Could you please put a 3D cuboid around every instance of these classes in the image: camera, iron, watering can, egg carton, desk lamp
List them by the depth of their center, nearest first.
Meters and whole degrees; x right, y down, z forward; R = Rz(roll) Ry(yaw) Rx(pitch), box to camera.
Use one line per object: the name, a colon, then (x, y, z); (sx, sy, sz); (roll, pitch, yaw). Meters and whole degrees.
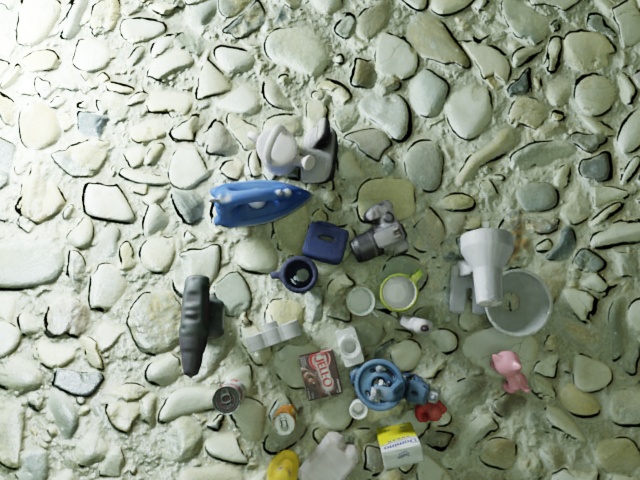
desk lamp: (0.384, 0.080, 1.363); (0.118, 0.213, 0.203); (2, 86, 1)
watering can: (-0.096, -0.223, 1.398); (0.173, 0.194, 0.101); (5, 86, 1)
egg carton: (0.023, 0.552, 1.407); (0.107, 0.069, 0.150); (39, 87, 3)
iron: (-0.148, -0.104, 1.417); (0.258, 0.141, 0.119); (-9, 86, 0)
camera: (0.139, -0.012, 1.428); (0.137, 0.101, 0.143); (-24, 86, -1)

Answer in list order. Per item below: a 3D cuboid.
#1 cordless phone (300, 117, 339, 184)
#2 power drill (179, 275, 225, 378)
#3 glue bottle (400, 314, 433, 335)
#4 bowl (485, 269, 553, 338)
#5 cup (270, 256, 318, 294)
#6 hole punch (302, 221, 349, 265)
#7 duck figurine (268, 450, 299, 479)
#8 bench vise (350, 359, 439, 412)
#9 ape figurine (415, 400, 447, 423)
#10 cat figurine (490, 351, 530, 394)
cordless phone: (-0.003, -0.218, 1.401); (0.094, 0.185, 0.148); (3, 86, 1)
power drill: (-0.283, 0.198, 1.364); (0.075, 0.208, 0.230); (-1, 86, 1)
glue bottle: (0.239, 0.206, 1.376); (0.078, 0.173, 0.037); (15, 86, 2)
bowl: (0.484, 0.157, 1.426); (0.167, 0.074, 0.167); (0, 86, 1)
cup: (-0.062, 0.088, 1.426); (0.117, 0.095, 0.092); (-3, 86, 1)
hole punch: (0.013, 0.005, 1.433); (0.108, 0.091, 0.101); (14, 86, 2)
duck figurine: (-0.092, 0.575, 1.398); (0.077, 0.086, 0.105); (25, 87, 2)
bench vise: (0.178, 0.341, 1.344); (0.207, 0.219, 0.121); (-5, 86, 1)
ape figurine: (0.274, 0.419, 1.402); (0.078, 0.092, 0.076); (-1, 86, 1)
cat figurine: (0.467, 0.318, 1.394); (0.067, 0.118, 0.128); (-33, 86, -1)
